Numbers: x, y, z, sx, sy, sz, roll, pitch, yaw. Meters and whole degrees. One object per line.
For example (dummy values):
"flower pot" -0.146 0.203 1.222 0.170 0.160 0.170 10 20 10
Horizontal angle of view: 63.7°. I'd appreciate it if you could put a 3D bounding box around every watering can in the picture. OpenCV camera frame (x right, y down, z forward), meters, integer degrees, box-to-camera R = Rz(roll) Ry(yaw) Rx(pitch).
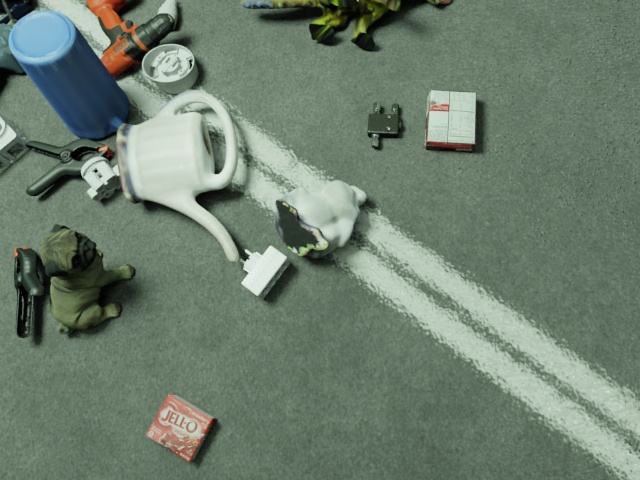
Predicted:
"watering can" -0.256 -0.114 0.940 0.224 0.102 0.352 -10 73 3

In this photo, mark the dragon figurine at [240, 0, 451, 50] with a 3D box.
"dragon figurine" 0.064 -0.524 1.057 0.411 0.119 0.248 14 59 7

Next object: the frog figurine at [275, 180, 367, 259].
"frog figurine" 0.003 -0.046 0.917 0.138 0.120 0.162 31 43 21
